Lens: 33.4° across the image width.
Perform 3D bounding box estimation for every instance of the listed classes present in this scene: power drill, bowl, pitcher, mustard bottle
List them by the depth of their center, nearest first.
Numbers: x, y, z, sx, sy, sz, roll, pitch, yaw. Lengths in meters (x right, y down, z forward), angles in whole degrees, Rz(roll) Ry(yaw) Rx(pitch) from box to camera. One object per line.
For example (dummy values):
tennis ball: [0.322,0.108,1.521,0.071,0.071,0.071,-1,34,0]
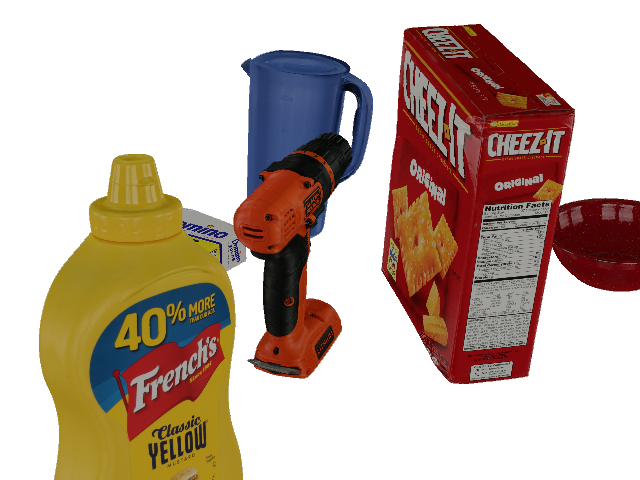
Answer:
mustard bottle: [-0.081,0.055,0.492,0.096,0.192,0.058,-16,22,-41]
power drill: [-0.017,0.012,0.949,0.057,0.188,0.184,9,30,23]
bowl: [0.321,0.010,1.159,0.162,0.055,0.162,-2,27,1]
pitcher: [-0.028,-0.125,1.428,0.144,0.243,0.149,-4,24,-22]

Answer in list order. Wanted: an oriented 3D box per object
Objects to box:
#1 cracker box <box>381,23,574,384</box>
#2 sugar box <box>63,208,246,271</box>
cracker box: [0.104,-0.028,0.778,0.072,0.214,0.164,-6,32,-14]
sugar box: [-0.167,0.022,1.100,0.093,0.048,0.175,20,35,31]
